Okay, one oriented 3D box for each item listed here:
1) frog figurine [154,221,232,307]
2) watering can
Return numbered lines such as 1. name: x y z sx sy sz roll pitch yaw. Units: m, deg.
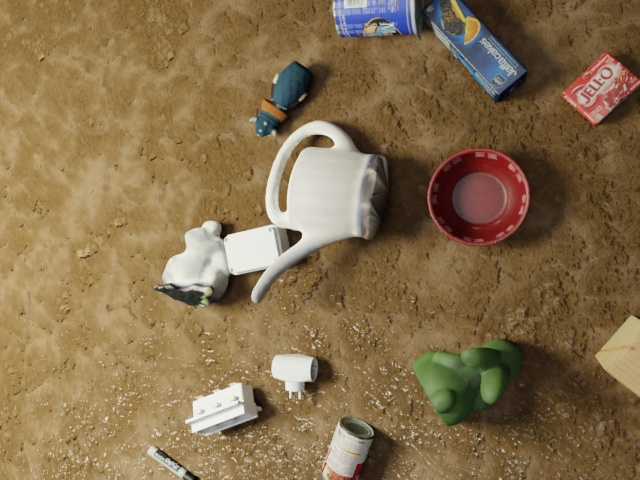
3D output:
1. frog figurine: -0.238 0.045 1.020 0.137 0.120 0.163 -10 51 27
2. watering can: 0.003 -0.046 0.910 0.224 0.103 0.351 8 79 19
